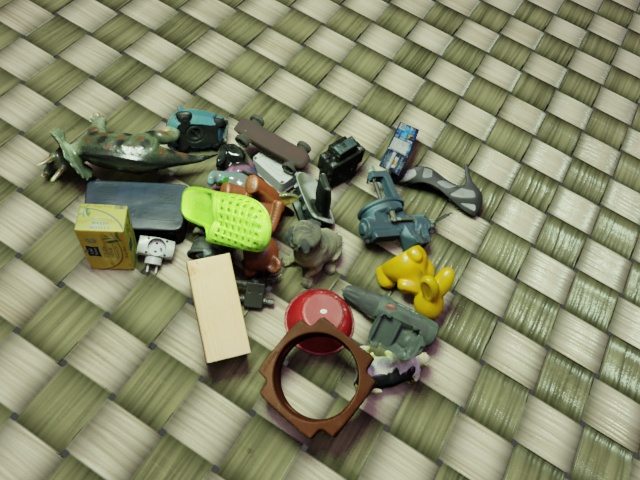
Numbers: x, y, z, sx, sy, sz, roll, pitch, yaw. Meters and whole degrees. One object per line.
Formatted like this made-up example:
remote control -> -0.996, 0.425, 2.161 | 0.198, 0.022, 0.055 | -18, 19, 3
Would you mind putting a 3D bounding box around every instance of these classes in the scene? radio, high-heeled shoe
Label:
radio -> -0.422, -0.064, 1.245 | 0.230, 0.073, 0.131 | 1, 61, -7
high-heeled shoe -> 0.302, -0.124, 1.426 | 0.249, 0.086, 0.145 | -5, 92, 8

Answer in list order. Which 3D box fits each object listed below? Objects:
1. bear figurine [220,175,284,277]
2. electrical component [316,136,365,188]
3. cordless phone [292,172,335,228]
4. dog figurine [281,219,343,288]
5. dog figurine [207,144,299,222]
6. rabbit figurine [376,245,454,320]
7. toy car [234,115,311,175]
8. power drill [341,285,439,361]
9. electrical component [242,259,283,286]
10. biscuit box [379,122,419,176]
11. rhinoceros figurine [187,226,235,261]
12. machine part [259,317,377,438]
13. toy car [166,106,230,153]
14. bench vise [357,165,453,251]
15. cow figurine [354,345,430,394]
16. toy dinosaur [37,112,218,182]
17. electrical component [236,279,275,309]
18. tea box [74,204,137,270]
bear figurine -> -0.147, -0.025, 1.176 | 0.132, 0.120, 0.196 | 24, 67, -48
electrical component -> 0.051, -0.200, 1.371 | 0.115, 0.134, 0.058 | -37, 71, -24
cordless phone -> -0.014, -0.120, 1.283 | 0.089, 0.184, 0.147 | -15, 64, -13
dog figurine -> -0.001, 0.000, 1.212 | 0.121, 0.190, 0.172 | 35, 59, 10
dog figurine -> -0.157, -0.130, 1.313 | 0.219, 0.108, 0.191 | 17, 56, -5
rabbit figurine -> 0.237, 0.101, 1.233 | 0.122, 0.162, 0.173 | -18, 82, -33
toy car -> -0.119, -0.237, 1.340 | 0.202, 0.053, 0.089 | 28, 70, 3
power drill -> 0.143, 0.174, 1.146 | 0.232, 0.207, 0.086 | 25, 94, 3
electrical component -> -0.134, 0.064, 1.238 | 0.078, 0.045, 0.102 | -28, 62, 7
biscuit box -> 0.212, -0.246, 1.427 | 0.059, 0.062, 0.203 | 25, 35, 3
rhinoceros figurine -> -0.239, 0.010, 1.238 | 0.112, 0.073, 0.190 | 36, 58, 0
machine part -> -0.004, 0.274, 1.079 | 0.201, 0.087, 0.201 | 37, 83, 15
toy car -> -0.321, -0.295, 1.382 | 0.162, 0.109, 0.103 | -7, 44, -24
bench vise -> 0.181, -0.084, 1.337 | 0.224, 0.128, 0.240 | -10, 66, -18
cow figurine -> 0.155, 0.279, 1.147 | 0.167, 0.068, 0.098 | 3, 65, -4
toy dinosaur -> -0.455, -0.202, 1.254 | 0.405, 0.131, 0.192 | 3, 35, 2
electrical component -> -0.145, 0.118, 1.194 | 0.094, 0.021, 0.063 | 9, 101, -6
tea box -> -0.451, -0.003, 1.146 | 0.098, 0.169, 0.068 | 1, 60, -8
